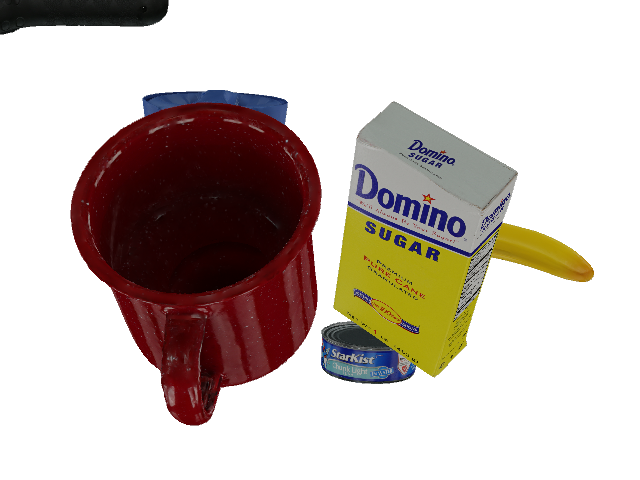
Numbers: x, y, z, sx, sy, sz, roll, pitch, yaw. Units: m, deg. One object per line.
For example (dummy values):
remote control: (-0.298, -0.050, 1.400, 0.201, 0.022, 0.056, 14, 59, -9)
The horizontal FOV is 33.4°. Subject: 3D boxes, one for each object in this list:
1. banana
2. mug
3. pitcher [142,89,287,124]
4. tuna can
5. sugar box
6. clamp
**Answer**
banana: (0.185, 0.008, 1.103, 0.198, 0.037, 0.069, 9, 35, 18)
mug: (-0.044, 0.016, 0.419, 0.093, 0.117, 0.081, -1, -34, 4)
pitcher: (-0.095, -0.022, 1.017, 0.149, 0.243, 0.145, -3, 15, -19)
tuna can: (0.043, 0.098, 0.945, 0.086, 0.034, 0.086, 2, 11, -1)
sugar box: (0.061, 0.005, 0.686, 0.093, 0.176, 0.048, 33, 57, 22)
clamp: (-0.179, -0.140, 0.602, 0.171, 0.039, 0.120, -7, 23, -15)
